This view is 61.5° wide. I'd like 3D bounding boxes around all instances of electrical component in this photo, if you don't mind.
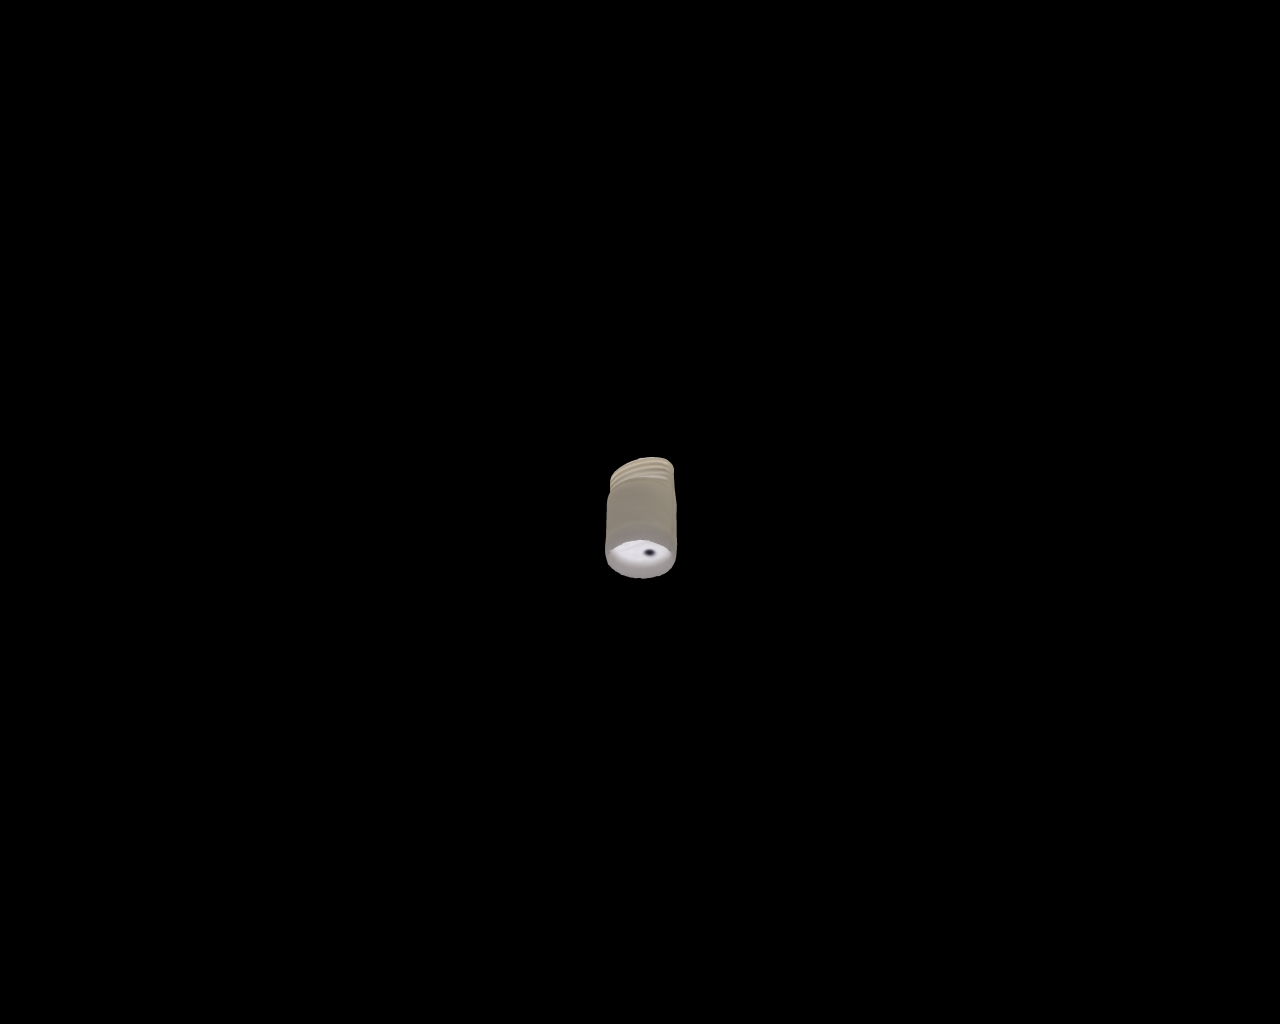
[{"bbox_3d":[0.001,-0.003,0.650,0.043,0.081,0.043,0,-38,0],"label":"electrical component"}]
